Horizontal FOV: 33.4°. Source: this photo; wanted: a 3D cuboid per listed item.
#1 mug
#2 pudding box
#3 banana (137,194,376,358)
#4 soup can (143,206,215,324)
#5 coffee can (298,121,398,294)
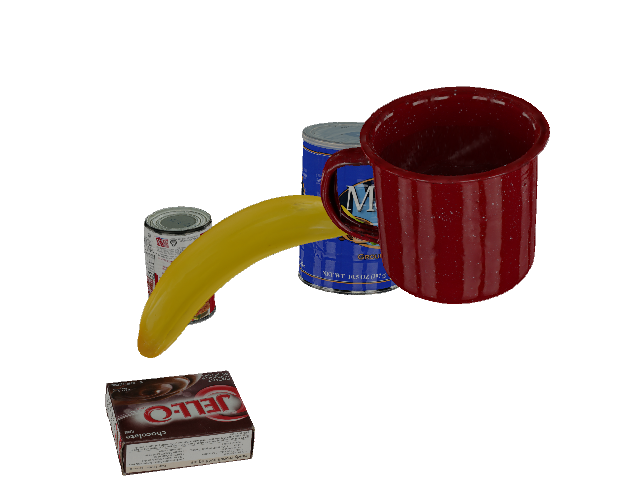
[{"bbox_3d":[0.057,-0.022,0.550,0.117,0.081,0.093,0,36,11],"label":"mug"},{"bbox_3d":[-0.121,0.153,0.908,0.113,0.039,0.090,-6,26,-18],"label":"pudding box"},{"bbox_3d":[-0.057,0.017,0.757,0.198,0.069,0.037,-26,13,9],"label":"banana"},{"bbox_3d":[-0.141,0.025,1.071,0.068,0.102,0.068,0,23,0],"label":"soup can"},{"bbox_3d":[0.032,-0.032,0.994,0.103,0.140,0.103,2,17,-1],"label":"coffee can"}]
